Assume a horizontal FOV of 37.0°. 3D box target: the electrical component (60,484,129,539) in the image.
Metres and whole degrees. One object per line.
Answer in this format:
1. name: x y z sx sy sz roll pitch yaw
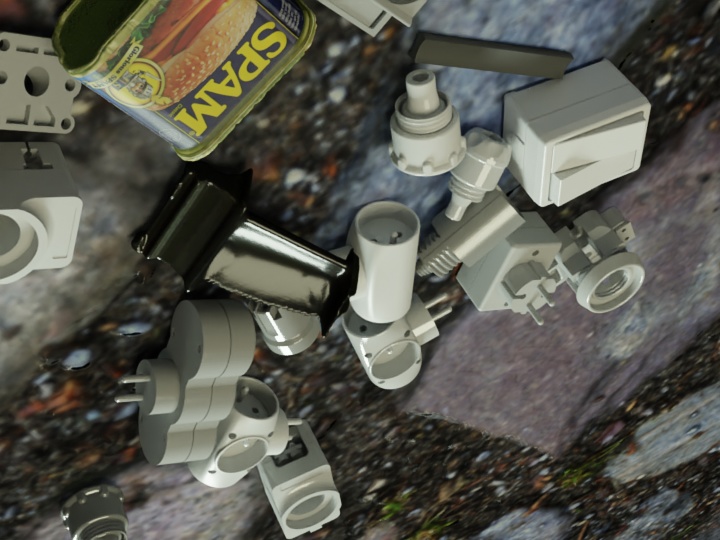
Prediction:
1. electrical component: -0.192 0.194 0.797 0.048 0.062 0.048 -19 141 -16

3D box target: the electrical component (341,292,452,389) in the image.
1. electrical component: 0.032 0.043 0.797 0.079 0.044 0.077 -29 142 -4

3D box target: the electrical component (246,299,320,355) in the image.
1. electrical component: -0.053 0.029 0.729 0.040 0.040 0.046 -29 137 -3

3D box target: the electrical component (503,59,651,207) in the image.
1. electrical component: 0.150 -0.091 0.716 0.096 0.061 0.061 -21 141 -13

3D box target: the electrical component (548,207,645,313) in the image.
1. electrical component: 0.184 -0.004 0.839 0.078 0.057 0.058 -34 142 3

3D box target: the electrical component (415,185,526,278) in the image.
1. electrical component: 0.071 -0.025 0.750 0.081 0.043 0.043 -40 142 11

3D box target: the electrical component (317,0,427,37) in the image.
1. electrical component: -0.013 -0.174 0.511 0.121 0.063 0.078 22 118 -46

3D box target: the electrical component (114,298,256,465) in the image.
1. electrical component: -0.127 0.077 0.721 0.074 0.052 0.138 -1 133 -33

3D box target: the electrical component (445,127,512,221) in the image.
1. electrical component: 0.074 -0.061 0.713 0.035 0.035 0.061 6 119 -38

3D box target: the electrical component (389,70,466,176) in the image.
1. electrical component: 0.039 -0.092 0.655 0.048 0.048 0.062 -22 135 -12

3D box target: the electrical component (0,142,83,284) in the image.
1. electrical component: -0.195 -0.029 0.554 0.089 0.055 0.050 -4 135 -31

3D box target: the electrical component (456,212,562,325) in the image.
1. electrical component: 0.118 0.006 0.789 0.047 0.076 0.065 -3 134 -32

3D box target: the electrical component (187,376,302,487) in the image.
1. electrical component: -0.080 0.121 0.808 0.079 0.044 0.077 4 130 -37

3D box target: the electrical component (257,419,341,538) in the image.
1. electrical component: -0.050 0.175 0.878 0.050 0.055 0.089 -22 141 -12

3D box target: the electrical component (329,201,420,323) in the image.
1. electrical component: 0.000 0.000 0.729 0.079 0.043 0.077 -17 140 -18
